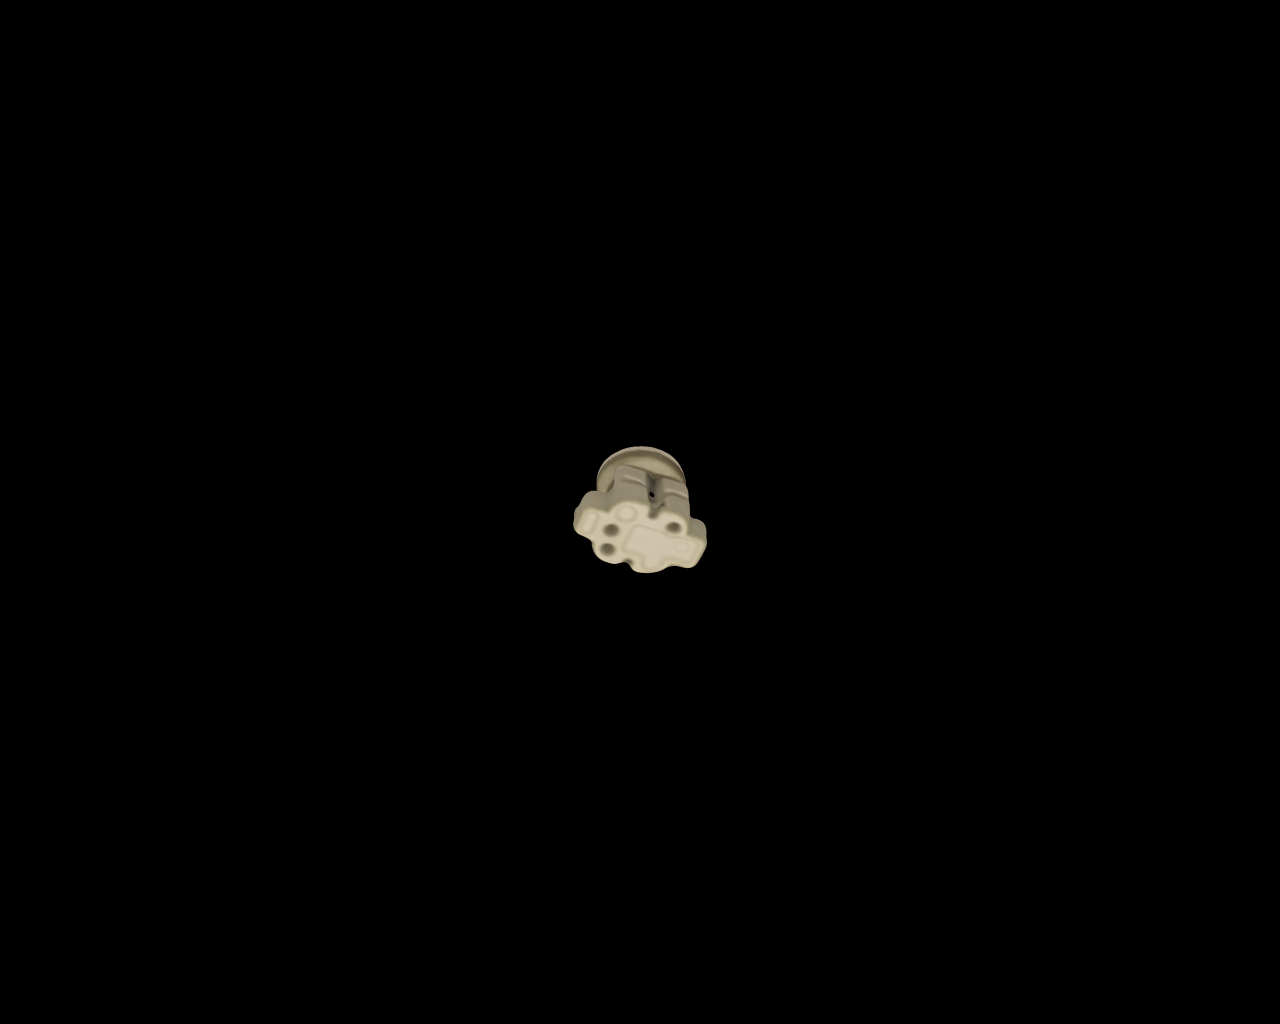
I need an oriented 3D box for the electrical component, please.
[{"bbox_3d":[0.001,-0.003,0.650,0.078,0.057,0.057,17,39,-14],"label":"electrical component"}]
